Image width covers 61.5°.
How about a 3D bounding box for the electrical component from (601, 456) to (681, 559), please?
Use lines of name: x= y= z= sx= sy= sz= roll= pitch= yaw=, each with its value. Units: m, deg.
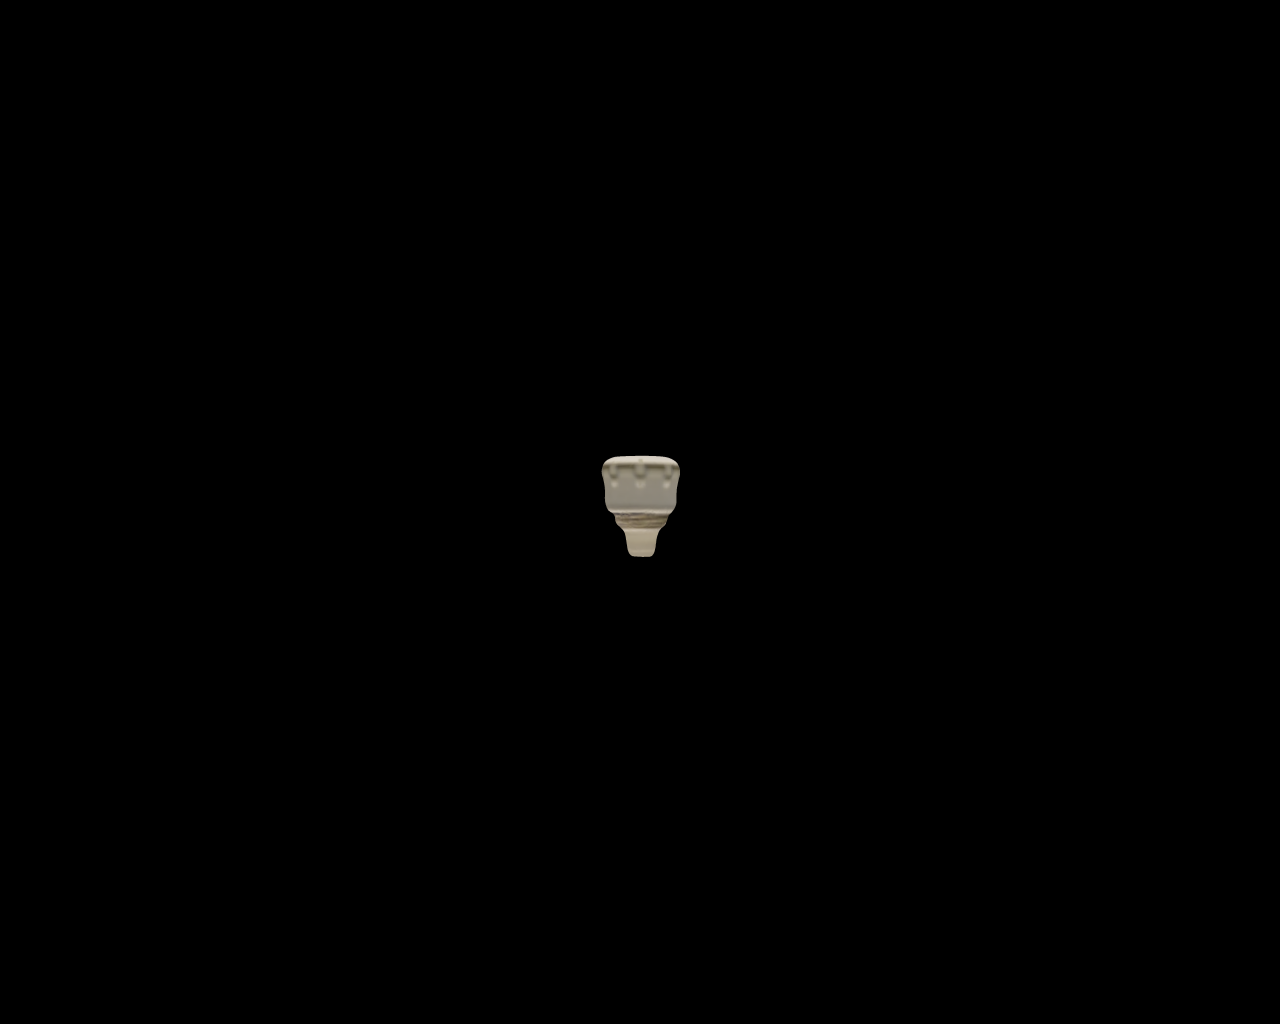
electrical component: x=0.001 y=-0.003 z=0.650 sx=0.048 sy=0.062 sz=0.048 roll=0 pitch=0 yaw=0
